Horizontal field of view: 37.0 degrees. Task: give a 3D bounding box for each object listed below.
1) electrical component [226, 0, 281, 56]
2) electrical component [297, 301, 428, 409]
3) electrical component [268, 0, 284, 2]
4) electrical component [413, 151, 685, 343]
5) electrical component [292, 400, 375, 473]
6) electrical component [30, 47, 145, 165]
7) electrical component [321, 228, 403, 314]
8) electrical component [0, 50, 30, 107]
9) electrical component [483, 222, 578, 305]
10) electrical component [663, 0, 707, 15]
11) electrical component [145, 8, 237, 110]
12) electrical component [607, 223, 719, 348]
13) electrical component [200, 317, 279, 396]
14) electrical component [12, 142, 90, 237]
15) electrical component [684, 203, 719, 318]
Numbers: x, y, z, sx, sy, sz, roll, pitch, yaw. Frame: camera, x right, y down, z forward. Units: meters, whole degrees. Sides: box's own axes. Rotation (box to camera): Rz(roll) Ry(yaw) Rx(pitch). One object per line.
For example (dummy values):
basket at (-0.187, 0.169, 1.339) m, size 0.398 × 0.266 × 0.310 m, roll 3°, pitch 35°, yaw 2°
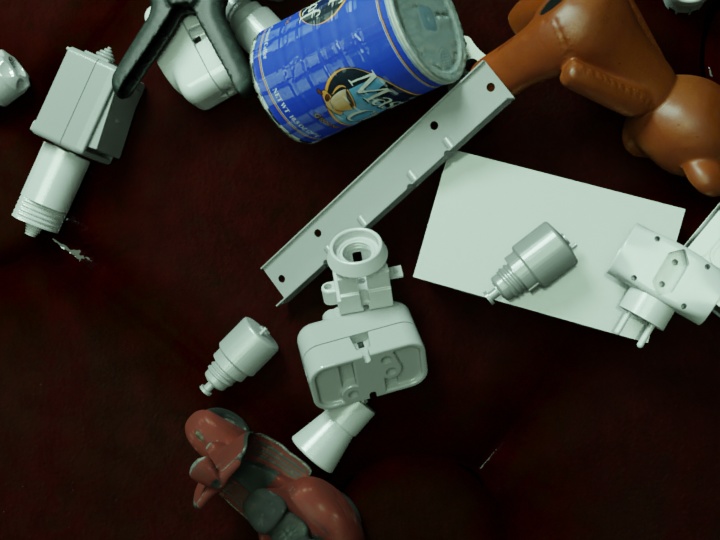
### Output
electrical component at (-0.092, -0.211, 0.925) m, size 0.040 × 0.040 × 0.078 m, roll -44°, pitch 81°, yaw 5°
electrical component at (0.000, 0.065, 0.871) m, size 0.095 × 0.053 × 0.059 m, roll -15°, pitch 45°, yaw -6°
electrical component at (-0.086, -0.266, 0.919) m, size 0.078 × 0.057 × 0.058 m, roll 11°, pitch 89°, yaw 11°
electrical component at (0.149, -0.018, 0.860) m, size 0.186 × 0.060 × 0.105 m, roll 16°, pitch 89°, yaw 11°
electrical component at (-0.019, 0.129, 0.892) m, size 0.044 × 0.044 × 0.065 m, roll 41°, pitch 89°, yaw 10°
electrical component at (-0.229, -0.146, 0.935) m, size 0.061 × 0.062 × 0.096 m, roll 25°, pitch 91°, yaw 11°
electrical component at (0.000, 0.000, 0.856) m, size 0.066 × 0.055 × 0.048 m, roll -10°, pitch 45°, yaw -1°
electrical component at (-0.331, -0.164, 0.964) m, size 0.062 × 0.043 × 0.043 m, roll -35°, pitch 81°, yaw 8°
electrical component at (0.127, -0.002, 0.810) m, size 0.078 × 0.040 × 0.040 m, roll -38°, pitch 81°, yaw 6°
electrical component at (0.262, -0.226, 0.859) m, size 0.040 × 0.046 × 0.040 m, roll -1°, pitch 87°, yaw 10°
electrical component at (-0.142, -0.190, 0.926) m, size 0.059 × 0.054 × 0.095 m, roll -29°, pitch 82°, yaw 7°
electrical component at (0.217, 0.018, 0.791) m, size 0.077 × 0.043 × 0.079 m, roll 31°, pitch 92°, yaw 10°
electrical component at (-0.104, 0.075, 0.910) m, size 0.078 × 0.040 × 0.040 m, roll -45°, pitch 80°, yaw 5°
electrical component at (-0.274, -0.067, 0.948) m, size 0.043 × 0.043 × 0.081 m, roll 25°, pitch 91°, yaw 11°
electrical component at (0.303, -0.018, 0.833) m, size 0.078 × 0.057 × 0.113 m, roll 40°, pitch 94°, yaw 10°
